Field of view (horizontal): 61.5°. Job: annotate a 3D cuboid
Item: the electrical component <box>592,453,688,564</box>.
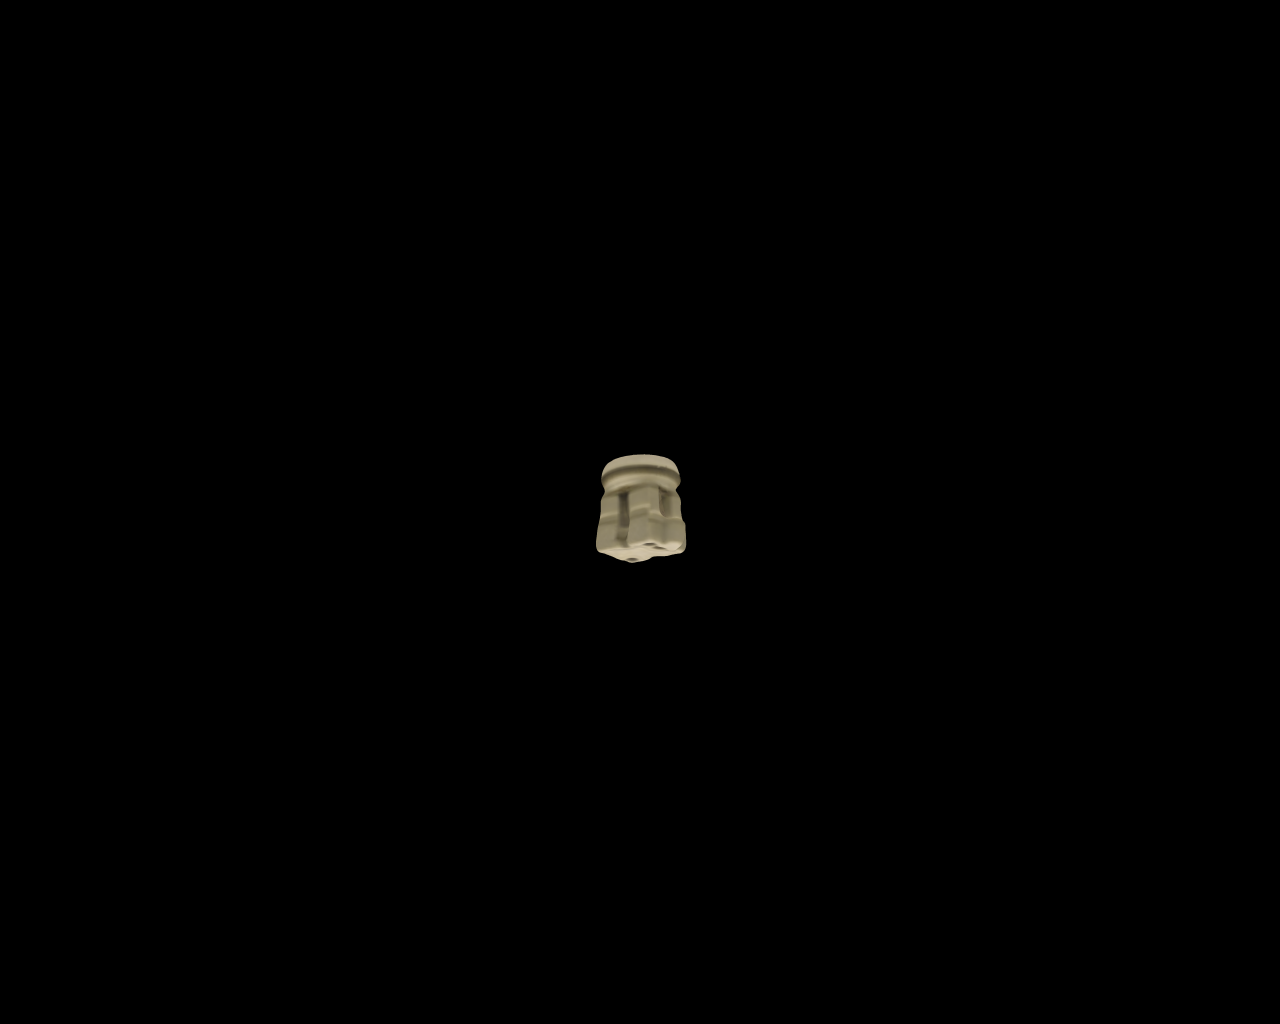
[{"bbox_3d":[0.001,-0.003,0.650,0.066,0.055,0.048,-13,-22,36],"label":"electrical component"}]
